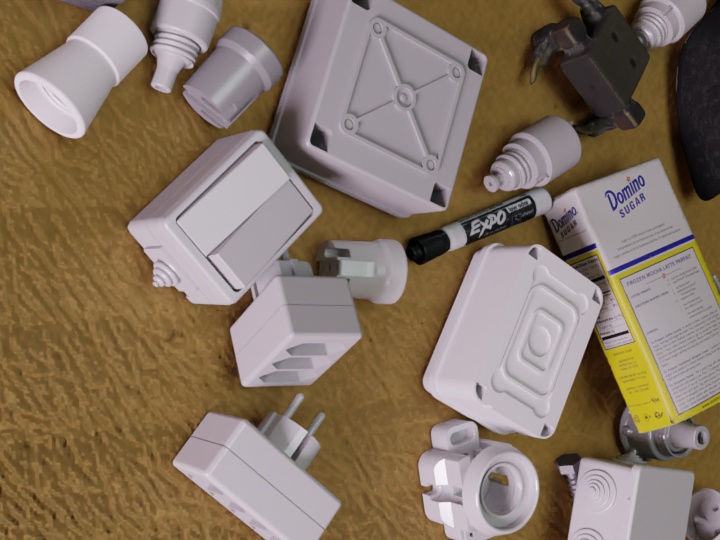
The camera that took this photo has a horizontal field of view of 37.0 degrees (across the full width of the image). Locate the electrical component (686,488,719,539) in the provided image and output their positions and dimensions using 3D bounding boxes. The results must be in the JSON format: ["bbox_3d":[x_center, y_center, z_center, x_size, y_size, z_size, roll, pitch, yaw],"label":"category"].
[{"bbox_3d":[0.295,0.201,0.842,0.081,0.043,0.043,22,78,-31],"label":"electrical component"}]

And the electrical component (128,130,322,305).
[{"bbox_3d":[-0.077,-0.024,0.594,0.096,0.061,0.061,-48,113,-24],"label":"electrical component"}]

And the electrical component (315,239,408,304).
[{"bbox_3d":[0.000,0.000,0.657,0.046,0.040,0.040,4,88,-26],"label":"electrical component"}]

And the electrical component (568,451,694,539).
[{"bbox_3d":[0.189,0.179,0.759,0.100,0.048,0.099,16,82,-47],"label":"electrical component"}]

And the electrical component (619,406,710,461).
[{"bbox_3d":[0.225,0.118,0.786,0.048,0.062,0.048,0,90,-33],"label":"electrical component"}]

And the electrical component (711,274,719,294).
[{"bbox_3d":[0.274,0.035,0.809,0.044,0.077,0.079,-43,112,-25],"label":"electrical component"}]

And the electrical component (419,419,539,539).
[{"bbox_3d":[0.078,0.139,0.695,0.058,0.057,0.078,-11,96,-32],"label":"electrical component"}]

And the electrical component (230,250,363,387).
[{"bbox_3d":[-0.042,0.019,0.619,0.047,0.065,0.076,2,59,-33],"label":"electrical component"}]

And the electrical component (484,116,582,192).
[{"bbox_3d":[0.115,-0.075,0.731,0.078,0.040,0.040,-32,106,-29],"label":"electrical component"}]

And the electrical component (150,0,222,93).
[{"bbox_3d":[-0.100,-0.128,0.596,0.035,0.035,0.061,23,79,-30],"label":"electrical component"}]

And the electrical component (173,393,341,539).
[{"bbox_3d":[-0.048,0.107,0.620,0.083,0.047,0.075,45,67,-24],"label":"electrical component"}]

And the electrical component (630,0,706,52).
[{"bbox_3d":[0.224,-0.186,0.802,0.078,0.040,0.040,-42,111,-25],"label":"electrical component"}]

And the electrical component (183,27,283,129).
[{"bbox_3d":[-0.073,-0.108,0.611,0.040,0.040,0.046,47,71,-23],"label":"electrical component"}]

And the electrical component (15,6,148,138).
[{"bbox_3d":[-0.143,-0.107,0.565,0.044,0.044,0.065,48,61,-23],"label":"electrical component"}]

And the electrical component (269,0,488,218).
[{"bbox_3d":[0.011,-0.101,0.655,0.109,0.056,0.108,23,77,-30],"label":"electrical component"}]

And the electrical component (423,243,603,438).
[{"bbox_3d":[0.100,0.046,0.710,0.078,0.057,0.113,32,73,-28],"label":"electrical component"}]
